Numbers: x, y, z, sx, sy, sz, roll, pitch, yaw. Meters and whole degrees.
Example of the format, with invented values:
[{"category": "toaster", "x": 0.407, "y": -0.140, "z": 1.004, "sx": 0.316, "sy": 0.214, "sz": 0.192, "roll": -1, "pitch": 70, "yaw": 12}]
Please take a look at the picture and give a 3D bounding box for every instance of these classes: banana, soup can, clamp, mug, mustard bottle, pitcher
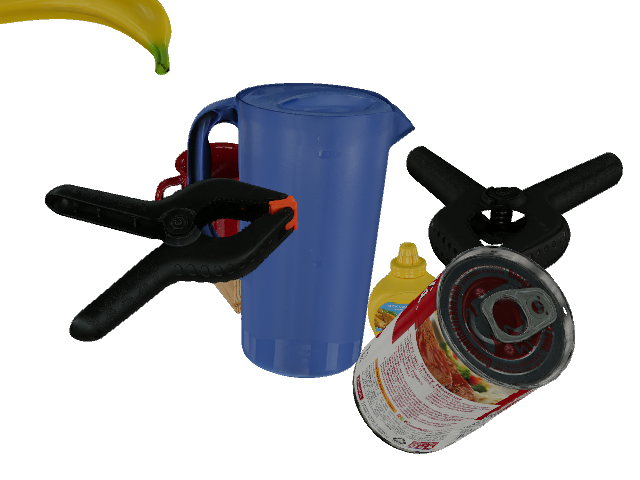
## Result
[{"category": "banana", "x": -0.193, "y": -0.181, "z": 0.833, "sx": 0.198, "sy": 0.069, "sz": 0.037, "roll": 15, "pitch": -38, "yaw": 18}, {"category": "soup can", "x": 0.064, "y": 0.055, "z": 0.505, "sx": 0.068, "sy": 0.068, "sz": 0.102, "roll": 0, "pitch": -27, "yaw": -23}, {"category": "clamp", "x": -0.104, "y": -0.008, "z": 0.725, "sx": 0.171, "sy": 0.120, "sz": 0.039, "roll": -19, "pitch": -25, "yaw": -17}, {"category": "mug", "x": -0.119, "y": -0.047, "z": 1.141, "sx": 0.117, "sy": 0.081, "sz": 0.093, "roll": -11, "pitch": 33, "yaw": -19}, {"category": "clamp", "x": 0.120, "y": -0.021, "z": 0.760, "sx": 0.165, "sy": 0.036, "sz": 0.209, "roll": 6, "pitch": 28, "yaw": 20}, {"category": "mustard bottle", "x": 0.103, "y": 0.093, "z": 1.238, "sx": 0.096, "sy": 0.192, "sz": 0.058, "roll": -1, "pitch": 23, "yaw": 6}, {"category": "pitcher", "x": -0.021, "y": -0.011, "z": 0.919, "sx": 0.149, "sy": 0.243, "sz": 0.144, "roll": 20, "pitch": 24, "yaw": 39}]

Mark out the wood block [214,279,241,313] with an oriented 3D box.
[{"category": "wood block", "x": -0.102, "y": 0.003, "z": 1.359, "sx": 0.090, "sy": 0.090, "sz": 0.206, "roll": -9, "pitch": 26, "yaw": -23}]
